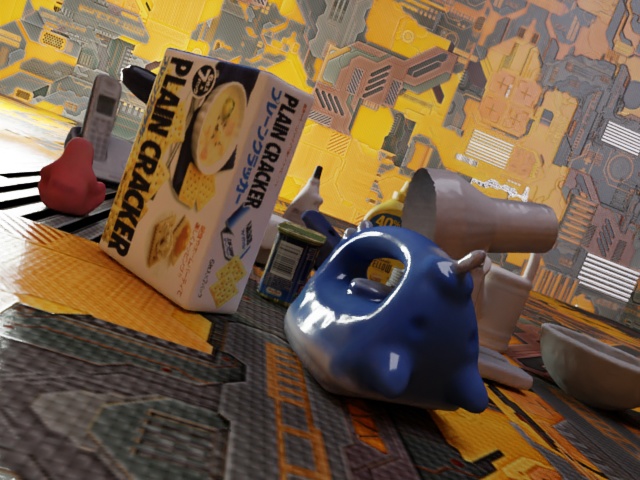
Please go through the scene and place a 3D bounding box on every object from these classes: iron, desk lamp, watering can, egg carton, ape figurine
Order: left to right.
[{"bbox_3d":[-0.299,-0.080,0.698,0.078,0.092,0.076,20,6,-4],"label":"ape figurine"},{"bbox_3d":[-0.090,-0.005,0.863,0.107,0.069,0.151,25,7,34],"label":"egg carton"},{"bbox_3d":[0.046,0.046,0.505,0.119,0.141,0.257,18,6,-27],"label":"iron"},{"bbox_3d":[0.175,0.039,0.672,0.203,0.213,0.118,20,6,-12],"label":"desk lamp"},{"bbox_3d":[0.267,0.064,0.865,0.100,0.194,0.173,23,6,18],"label":"watering can"}]

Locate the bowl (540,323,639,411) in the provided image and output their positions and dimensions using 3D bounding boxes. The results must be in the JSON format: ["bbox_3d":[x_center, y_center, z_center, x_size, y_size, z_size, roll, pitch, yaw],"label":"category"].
[{"bbox_3d":[0.361,0.176,0.755,0.167,0.075,0.167,21,6,-2],"label":"bowl"}]

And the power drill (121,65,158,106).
[{"bbox_3d":[-0.226,-0.136,0.904,0.230,0.208,0.075,17,7,-30],"label":"power drill"}]

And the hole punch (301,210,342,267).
[{"bbox_3d":[0.009,0.004,1.028,0.101,0.091,0.109,23,6,17],"label":"hole punch"}]

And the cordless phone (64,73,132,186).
[{"bbox_3d":[-0.368,-0.191,1.028,0.093,0.185,0.148,24,7,31],"label":"cordless phone"}]

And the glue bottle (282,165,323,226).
[{"bbox_3d":[-0.028,-0.070,1.168,0.078,0.173,0.037,23,6,22],"label":"glue bottle"}]
